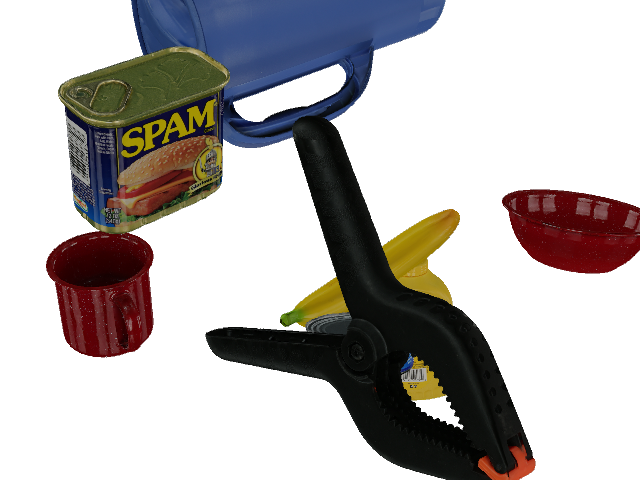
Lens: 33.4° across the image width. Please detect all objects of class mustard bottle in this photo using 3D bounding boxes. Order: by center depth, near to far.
[{"bbox_3d":[0.106,0.092,1.249,0.096,0.192,0.058,-1,22,6],"label":"mustard bottle"}]

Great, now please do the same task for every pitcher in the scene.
[{"bbox_3d":[-0.017,-0.184,0.863,0.242,0.149,0.145,-20,37,-25],"label":"pitcher"}]

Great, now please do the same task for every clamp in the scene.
[{"bbox_3d":[0.029,0.044,0.556,0.210,0.165,0.036,36,32,31],"label":"clamp"}]

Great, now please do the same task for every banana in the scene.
[{"bbox_3d":[0.051,0.034,1.034,0.198,0.037,0.069,-34,0,-1],"label":"banana"}]

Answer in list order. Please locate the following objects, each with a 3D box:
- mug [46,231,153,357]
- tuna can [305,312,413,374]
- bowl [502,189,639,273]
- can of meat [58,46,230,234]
[{"bbox_3d":[-0.186,0.055,0.945,0.093,0.081,0.117,-20,38,-29],"label":"mug"},{"bbox_3d":[0.031,0.082,0.835,0.086,0.034,0.086,-1,10,0],"label":"tuna can"},{"bbox_3d":[0.266,-0.006,1.108,0.162,0.055,0.162,5,18,-2],"label":"bowl"},{"bbox_3d":[-0.107,-0.062,0.660,0.101,0.084,0.058,-26,48,-34],"label":"can of meat"}]
